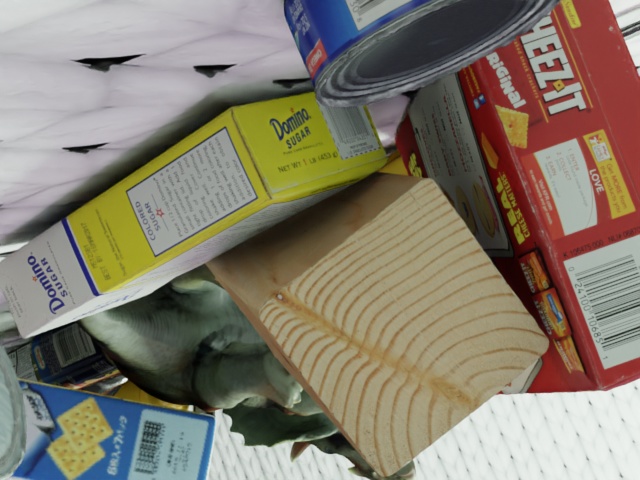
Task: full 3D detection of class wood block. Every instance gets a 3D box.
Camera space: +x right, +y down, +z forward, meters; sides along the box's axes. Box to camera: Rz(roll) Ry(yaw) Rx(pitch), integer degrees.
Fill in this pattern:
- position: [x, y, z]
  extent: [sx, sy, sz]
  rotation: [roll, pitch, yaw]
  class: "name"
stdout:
- position: [0.012, 0.026, 0.519]
  extent: [0.090, 0.091, 0.206]
  rotation: [-38, -168, -6]
  class: "wood block"

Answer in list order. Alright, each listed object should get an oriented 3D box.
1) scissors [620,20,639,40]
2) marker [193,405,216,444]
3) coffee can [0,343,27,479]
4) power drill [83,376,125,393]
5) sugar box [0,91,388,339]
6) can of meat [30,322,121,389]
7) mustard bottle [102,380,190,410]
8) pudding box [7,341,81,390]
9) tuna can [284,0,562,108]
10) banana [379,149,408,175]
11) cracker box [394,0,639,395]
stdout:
- position: [0.215, -0.134, 0.539]
  extent: [0.201, 0.016, 0.096]
  rotation: [-21, 171, -10]
  class: "scissors"
- position: [-0.094, 0.125, 0.866]
  extent: [0.020, 0.020, 0.121]
  rotation: [-23, -154, 5]
  class: "marker"
- position: [-0.243, 0.103, 0.563]
  extent: [0.140, 0.103, 0.102]
  rotation: [-23, 173, 10]
  class: "coffee can"
- position: [-0.269, 0.143, 0.977]
  extent: [0.185, 0.057, 0.187]
  rotation: [-33, 167, 39]
  class: "power drill"
- position: [-0.063, -0.012, 0.489]
  extent: [0.177, 0.048, 0.093]
  rotation: [-24, 178, 37]
  class: "sugar box"
- position: [-0.160, 0.077, 0.824]
  extent: [0.084, 0.057, 0.101]
  rotation: [-24, 173, 32]
  class: "can of meat"
- position: [-0.167, 0.151, 0.895]
  extent: [0.192, 0.058, 0.096]
  rotation: [-29, -173, 43]
  class: "mustard bottle"
- position: [-0.232, 0.142, 0.853]
  extent: [0.090, 0.113, 0.039]
  rotation: [-27, 148, 32]
  class: "pudding box"
- position: [0.032, -0.076, 0.343]
  extent: [0.086, 0.034, 0.086]
  rotation: [-22, 173, -3]
  class: "tuna can"
- position: [0.073, -0.034, 0.668]
  extent: [0.198, 0.069, 0.037]
  rotation: [-35, -154, 12]
  class: "banana"
- position: [0.106, -0.012, 0.523]
  extent: [0.072, 0.164, 0.214]
  rotation: [-19, 172, -5]
  class: "cracker box"
